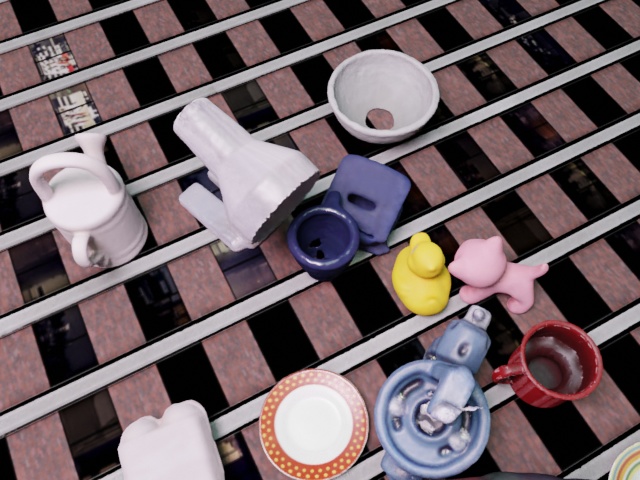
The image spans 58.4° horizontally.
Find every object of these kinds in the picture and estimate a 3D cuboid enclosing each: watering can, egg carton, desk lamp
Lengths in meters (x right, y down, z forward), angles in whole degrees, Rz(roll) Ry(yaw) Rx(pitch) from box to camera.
[{"bbox_3d":[-0.296,-0.055,0.725,0.101,0.194,0.172,-24,65,-12],"label":"watering can"},{"bbox_3d":[-0.160,0.261,0.631,0.107,0.069,0.150,-20,64,-11],"label":"egg carton"},{"bbox_3d":[-0.102,-0.070,0.724,0.203,0.213,0.118,38,68,18],"label":"desk lamp"}]

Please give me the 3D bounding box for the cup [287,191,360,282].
[{"bbox_3d":[0.007,0.003,0.754,0.091,0.095,0.118,10,63,5],"label":"cup"}]

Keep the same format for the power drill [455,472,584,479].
[{"bbox_3d":[0.149,0.267,0.553,0.229,0.208,0.075,-4,62,-3],"label":"power drill"}]

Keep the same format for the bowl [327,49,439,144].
[{"bbox_3d":[0.094,-0.205,0.875,0.167,0.075,0.167,0,62,0],"label":"bowl"}]

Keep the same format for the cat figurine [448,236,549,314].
[{"bbox_3d":[0.222,0.037,0.726,0.127,0.118,0.067,8,63,4],"label":"cat figurine"}]

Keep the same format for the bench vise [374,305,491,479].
[{"bbox_3d":[0.126,0.149,0.608,0.121,0.220,0.207,11,63,5],"label":"bench vise"}]

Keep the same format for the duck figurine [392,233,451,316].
[{"bbox_3d":[0.136,0.040,0.741,0.077,0.086,0.104,-7,63,-4],"label":"duck figurine"}]

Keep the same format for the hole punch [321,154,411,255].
[{"bbox_3d":[0.061,-0.048,0.783,0.108,0.091,0.101,24,65,12],"label":"hole punch"}]
